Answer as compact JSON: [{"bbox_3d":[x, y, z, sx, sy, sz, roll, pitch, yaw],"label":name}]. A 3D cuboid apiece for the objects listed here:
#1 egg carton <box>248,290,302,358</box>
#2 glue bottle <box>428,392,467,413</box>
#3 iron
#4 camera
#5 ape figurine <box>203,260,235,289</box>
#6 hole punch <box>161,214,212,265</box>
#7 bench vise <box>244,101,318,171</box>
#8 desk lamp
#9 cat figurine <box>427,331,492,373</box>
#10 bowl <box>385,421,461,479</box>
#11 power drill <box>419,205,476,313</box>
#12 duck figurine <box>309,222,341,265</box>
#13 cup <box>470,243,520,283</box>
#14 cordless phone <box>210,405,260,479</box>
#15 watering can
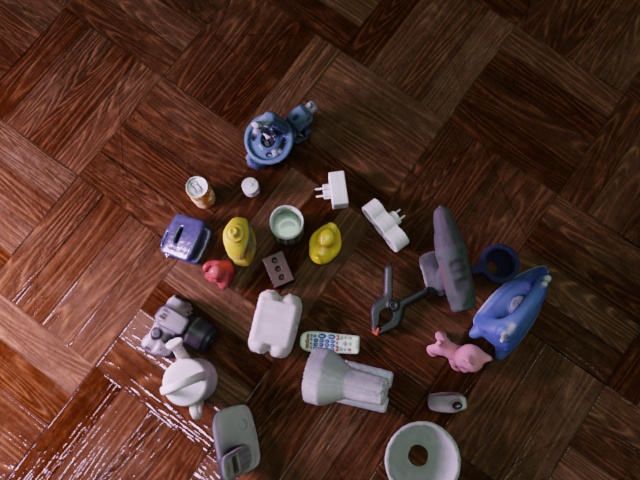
[{"bbox_3d":[-0.103,0.195,1.333,0.107,0.069,0.150,12,79,2],"label":"egg carton"},{"bbox_3d":[0.287,0.357,1.253,0.078,0.173,0.037,-7,79,-2],"label":"glue bottle"},{"bbox_3d":[0.463,0.147,1.312,0.118,0.141,0.258,39,81,7],"label":"iron"},{"bbox_3d":[-0.315,0.214,1.311,0.136,0.101,0.143,28,80,5],"label":"camera"},{"bbox_3d":[-0.239,0.077,1.343,0.076,0.092,0.078,-25,80,-5],"label":"ape figurine"},{"bbox_3d":[-0.323,-0.003,1.359,0.101,0.091,0.109,20,79,4],"label":"hole punch"},{"bbox_3d":[-0.102,-0.273,1.348,0.121,0.220,0.207,32,80,6],"label":"bench vise"},{"bbox_3d":[0.065,0.308,1.239,0.203,0.213,0.118,12,79,2],"label":"desk lamp"},{"bbox_3d":[0.317,0.259,1.300,0.127,0.118,0.067,28,80,5],"label":"cat figurine"},{"bbox_3d":[0.223,0.488,1.276,0.167,0.075,0.167,0,79,0],"label":"bowl"},{"bbox_3d":[0.284,0.053,1.294,0.075,0.208,0.229,-15,79,-3],"label":"power drill"},{"bbox_3d":[0.013,0.005,1.363,0.077,0.086,0.105,24,80,4],"label":"duck figurine"},{"bbox_3d":[0.400,0.065,1.351,0.118,0.095,0.091,-15,79,-3],"label":"cup"},{"bbox_3d":[-0.189,0.436,1.226,0.094,0.185,0.147,-16,79,-3],"label":"cordless phone"},{"bbox_3d":[-0.294,0.303,1.246,0.101,0.194,0.173,-40,82,-7],"label":"watering can"}]
